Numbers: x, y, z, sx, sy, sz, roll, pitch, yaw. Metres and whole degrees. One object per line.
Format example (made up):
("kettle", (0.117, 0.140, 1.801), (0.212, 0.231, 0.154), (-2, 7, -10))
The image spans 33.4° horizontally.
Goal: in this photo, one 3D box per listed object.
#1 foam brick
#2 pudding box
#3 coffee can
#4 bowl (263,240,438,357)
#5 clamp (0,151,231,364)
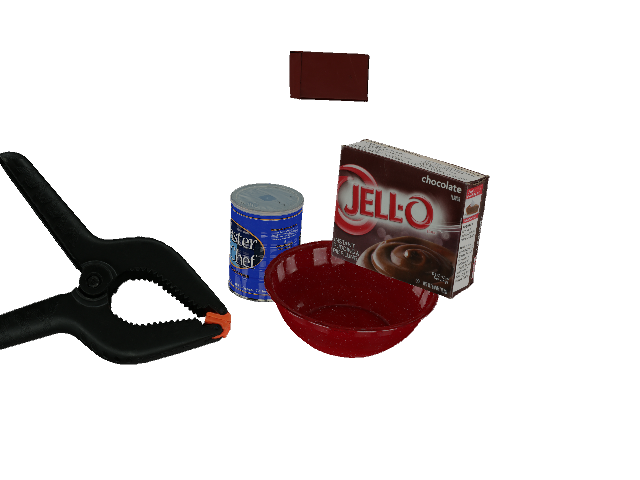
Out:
("foam brick", (0.009, -0.178, 1.155), (0.078, 0.051, 0.053), (0, 11, -14))
("pudding box", (0.064, -0.018, 0.793), (0.114, 0.090, 0.039), (19, 26, 31))
("coffee can", (-0.078, 0.002, 1.515), (0.103, 0.140, 0.103), (3, 25, -2))
("bowl", (0.026, 0.061, 0.993), (0.162, 0.055, 0.162), (4, 29, -2))
("clamp", (-0.165, 0.024, 0.771), (0.210, 0.164, 0.036), (9, -19, -3))
